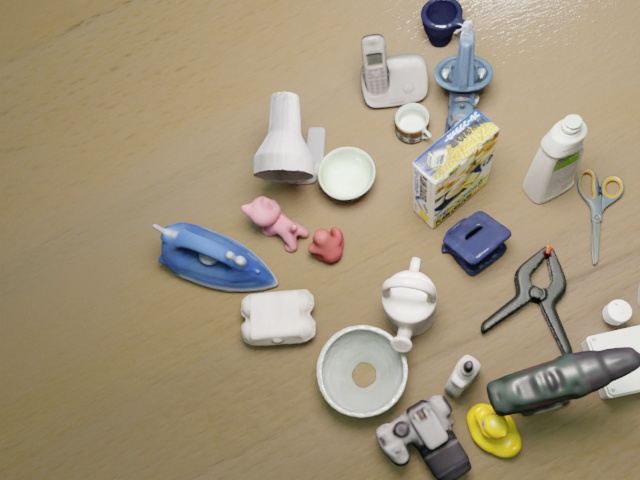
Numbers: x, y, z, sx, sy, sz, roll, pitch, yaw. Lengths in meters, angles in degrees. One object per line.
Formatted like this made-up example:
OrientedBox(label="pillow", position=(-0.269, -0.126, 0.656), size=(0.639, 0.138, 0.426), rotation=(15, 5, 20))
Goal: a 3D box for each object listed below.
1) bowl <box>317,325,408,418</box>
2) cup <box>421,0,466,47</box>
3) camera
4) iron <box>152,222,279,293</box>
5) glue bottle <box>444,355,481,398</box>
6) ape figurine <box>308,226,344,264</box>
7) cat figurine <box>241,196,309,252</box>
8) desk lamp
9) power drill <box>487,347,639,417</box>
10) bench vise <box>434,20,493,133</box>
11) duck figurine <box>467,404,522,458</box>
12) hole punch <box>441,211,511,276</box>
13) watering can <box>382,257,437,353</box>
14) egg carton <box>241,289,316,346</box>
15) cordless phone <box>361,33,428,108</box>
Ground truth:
OrientedBox(label="bowl", position=(0.081, 0.246, 1.065), size=(0.167, 0.075, 0.167), rotation=(-3, 69, 8))
OrientedBox(label="cup", position=(0.286, -0.481, 1.297), size=(0.117, 0.095, 0.092), rotation=(33, 78, 19))
OrientedBox(label="camera", position=(0.186, 0.357, 0.991), size=(0.143, 0.101, 0.136), rotation=(-31, 68, -3))
OrientedBox(label="iron", position=(-0.214, 0.030, 1.159), size=(0.257, 0.141, 0.119), rotation=(17, 73, 15))
OrientedBox(label="glue bottle", position=(0.250, 0.230, 0.990), size=(0.037, 0.173, 0.078), rotation=(34, 78, 20))
OrientedBox(label="ape figurine", position=(0.011, 0.004, 1.159), size=(0.078, 0.092, 0.076), rotation=(-19, 67, 2))
OrientedBox(label="cat figurine", position=(-0.094, -0.044, 1.180), size=(0.127, 0.118, 0.067), rotation=(31, 77, 19))
OrientedBox(label="desk lamp", position=(-0.061, -0.191, 1.179), size=(0.117, 0.214, 0.203), rotation=(-1, 69, 9))
OrientedBox(label="power drill", position=(0.386, 0.237, 0.946), size=(0.229, 0.209, 0.075), rotation=(-18, 67, 2))
OrientedBox(label="bench vise", position=(0.303, -0.322, 1.166), size=(0.121, 0.220, 0.207), rotation=(-14, 68, 4))
OrientedBox(label="duck figurine", position=(0.304, 0.328, 0.991), size=(0.077, 0.086, 0.104), rotation=(-42, 69, -7))
OrientedBox(label="hole punch", position=(0.301, 0.000, 1.114), size=(0.109, 0.091, 0.101), rotation=(-38, 68, -6))
OrientedBox(label="watering can", position=(0.163, 0.114, 1.037), size=(0.101, 0.194, 0.173), rotation=(-12, 68, 5))
OrientedBox(label="egg carton", position=(-0.082, 0.154, 1.129), size=(0.150, 0.069, 0.107), rotation=(-7, 68, 7))
OrientedBox(label="cordless phone", position=(0.157, -0.372, 1.228), size=(0.147, 0.185, 0.094), rotation=(-9, 68, 6))
